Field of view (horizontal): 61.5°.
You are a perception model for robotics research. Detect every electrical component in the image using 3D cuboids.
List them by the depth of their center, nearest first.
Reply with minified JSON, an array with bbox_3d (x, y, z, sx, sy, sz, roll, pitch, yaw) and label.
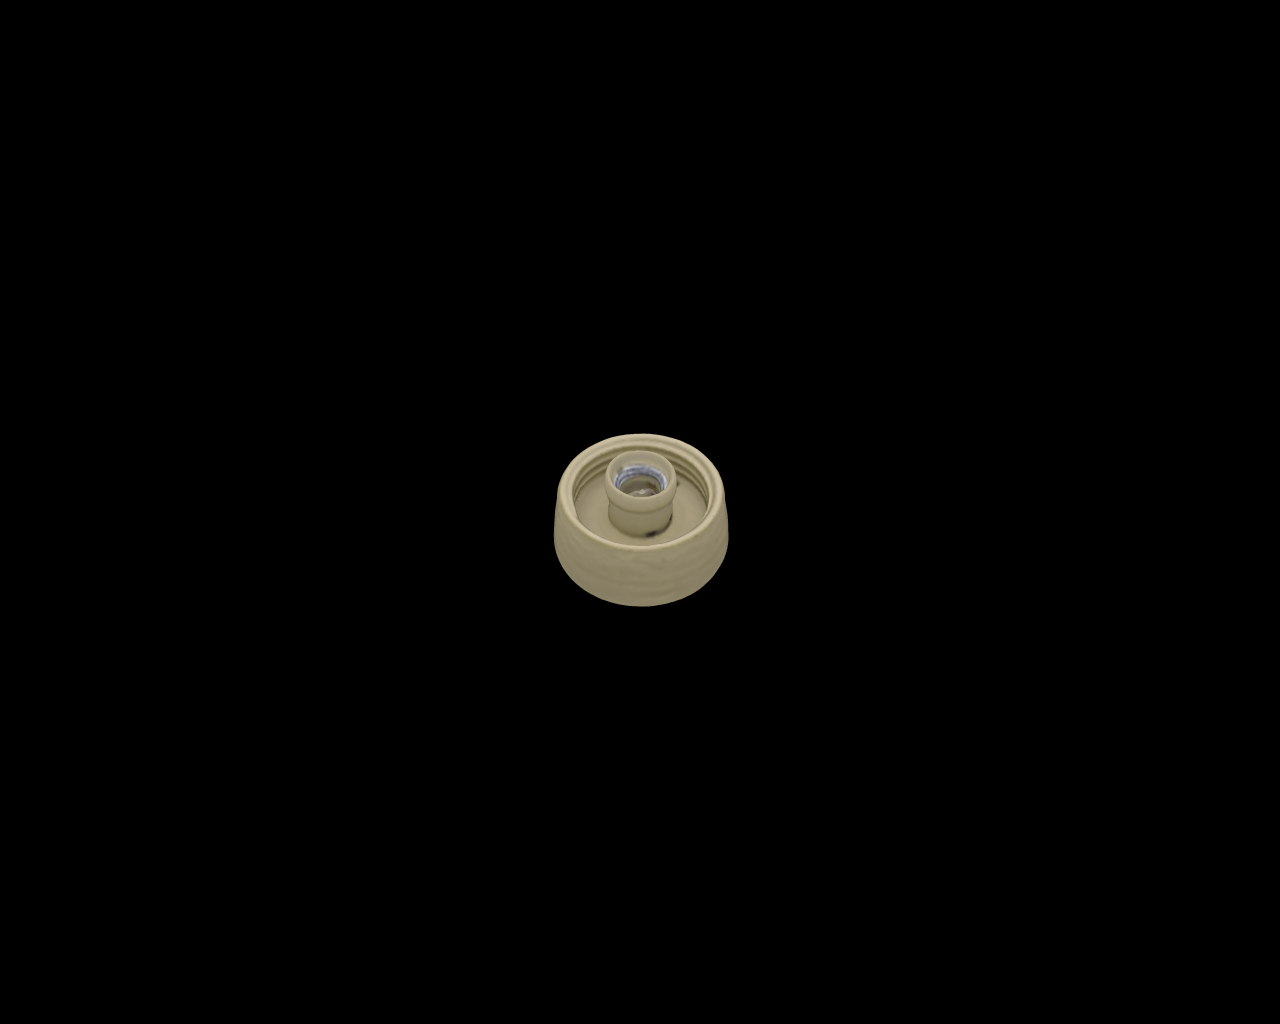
[{"bbox_3d":[0.001,-0.003,0.650,0.108,0.108,0.060,0,-43,0],"label":"electrical component"}]
